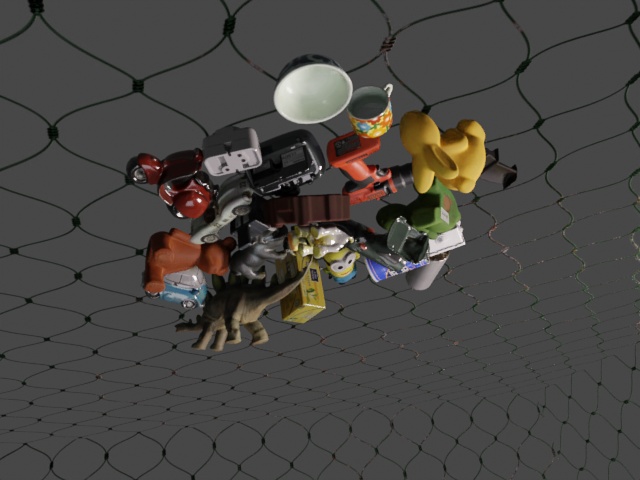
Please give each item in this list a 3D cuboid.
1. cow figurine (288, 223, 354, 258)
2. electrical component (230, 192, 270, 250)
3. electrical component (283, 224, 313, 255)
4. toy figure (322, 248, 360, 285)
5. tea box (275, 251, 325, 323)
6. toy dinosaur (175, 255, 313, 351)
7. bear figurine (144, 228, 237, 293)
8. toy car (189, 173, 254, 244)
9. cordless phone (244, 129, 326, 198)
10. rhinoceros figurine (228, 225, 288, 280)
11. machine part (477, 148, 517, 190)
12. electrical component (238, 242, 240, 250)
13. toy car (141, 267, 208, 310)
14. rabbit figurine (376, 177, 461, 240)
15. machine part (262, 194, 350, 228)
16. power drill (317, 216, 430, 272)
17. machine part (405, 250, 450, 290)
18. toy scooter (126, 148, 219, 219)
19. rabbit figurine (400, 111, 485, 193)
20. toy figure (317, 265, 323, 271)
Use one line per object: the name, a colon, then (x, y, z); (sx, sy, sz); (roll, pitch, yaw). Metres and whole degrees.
cow figurine: (-0.003, -0.005, 1.148); (0.098, 0.068, 0.167); (-10, -173, -27)
electrical component: (-0.144, -0.031, 1.098); (0.075, 0.119, 0.047); (-30, 144, 25)
electrical component: (-0.037, 0.001, 1.259); (0.102, 0.045, 0.078); (-4, 151, -11)
toy figure: (0.047, 0.054, 1.343); (0.082, 0.089, 0.180); (-53, 162, -12)
tea box: (-0.051, 0.105, 1.308); (0.068, 0.170, 0.098); (12, 144, -34)
toy dinosaur: (-0.195, 0.158, 1.314); (0.472, 0.198, 0.105); (-18, 160, 32)
bear figurine: (-0.280, 0.048, 1.183); (0.196, 0.132, 0.120); (14, 119, -25)
toy car: (-0.199, -0.060, 1.074); (0.056, 0.073, 0.202); (17, 140, -39)
cordless phone: (-0.051, -0.123, 1.031); (0.147, 0.089, 0.184); (-19, 160, 13)
rhinoceros figurine: (-0.134, 0.006, 1.188); (0.112, 0.073, 0.190); (21, 126, -28)
machine part: (0.367, -0.150, 1.139); (0.139, 0.039, 0.084); (16, 135, -35)
electrical component: (-0.156, 0.006, 1.249); (0.063, 0.021, 0.094); (1, 142, -20)
toy car: (-0.336, 0.090, 1.277); (0.161, 0.109, 0.103); (19, 118, -23)
rabbit figurine: (0.213, -0.063, 1.197); (0.170, 0.121, 0.159); (-10, 162, 38)
machine part: (-0.027, -0.057, 1.058); (0.179, 0.056, 0.179); (-4, -178, 0)
power drill: (0.122, -0.001, 1.165); (0.232, 0.086, 0.207); (31, 160, -22)
machine part: (0.286, 0.065, 1.441); (0.079, 0.079, 0.243); (-5, 148, -10)
toy scooter: (-0.245, -0.110, 0.979); (0.135, 0.075, 0.183); (-22, 144, 18)
rabbit figurine: (0.209, -0.161, 0.985); (0.173, 0.162, 0.122); (33, 144, -27)
toy figure: (-0.045, 0.103, 1.420); (0.058, 0.064, 0.154); (33, 136, 2)
